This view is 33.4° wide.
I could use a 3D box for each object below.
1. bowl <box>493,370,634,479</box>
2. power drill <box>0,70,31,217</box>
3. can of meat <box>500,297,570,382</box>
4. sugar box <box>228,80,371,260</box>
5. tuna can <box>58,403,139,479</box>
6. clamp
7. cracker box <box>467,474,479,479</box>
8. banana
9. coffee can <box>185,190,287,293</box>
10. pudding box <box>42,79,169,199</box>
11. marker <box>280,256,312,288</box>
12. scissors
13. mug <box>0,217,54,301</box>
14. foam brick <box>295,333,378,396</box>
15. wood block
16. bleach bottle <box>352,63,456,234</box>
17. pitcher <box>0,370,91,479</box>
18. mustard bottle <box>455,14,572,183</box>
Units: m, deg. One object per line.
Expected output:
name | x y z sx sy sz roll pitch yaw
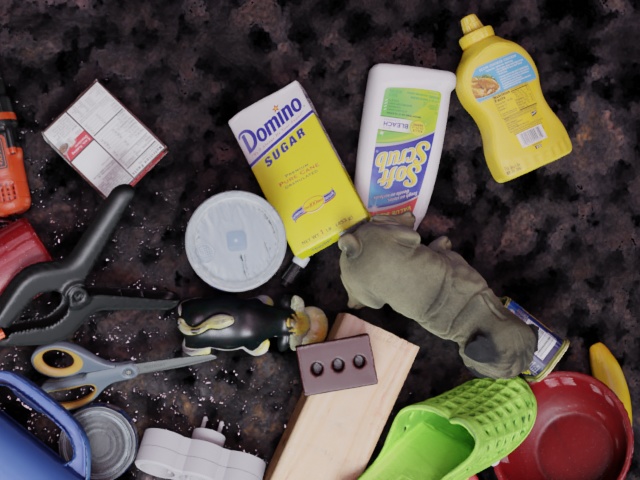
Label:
bowl | 0.273 0.229 1.183 0.162 0.055 0.162 -14 62 27
power drill | -0.421 -0.102 1.160 0.187 0.057 0.184 -13 88 -6
can of meat | 0.217 0.109 1.185 0.084 0.102 0.057 39 83 0
sugar box | -0.023 -0.077 1.177 0.093 0.048 0.176 -29 79 7
tuna can | -0.242 0.222 1.168 0.086 0.034 0.086 0 86 -5
clamp | -0.253 0.057 1.131 0.209 0.036 0.164 -35 127 -13
cracker box | 0.137 0.361 1.177 0.164 0.072 0.214 -32 91 -5
banana | 0.322 0.220 1.220 0.069 0.037 0.198 15 85 -5
coffee can | -0.091 0.005 1.142 0.102 0.140 0.103 0 86 -5
pudding box | -0.239 -0.108 1.188 0.113 0.039 0.090 45 82 -3
marker | -0.008 0.001 1.211 0.020 0.020 0.121 33 84 -3
scissors | -0.222 0.128 1.150 0.202 0.016 0.096 -22 119 9
mug | -0.337 0.022 1.152 0.081 0.093 0.117 -32 53 -12
foam brick | 0.017 0.128 1.098 0.078 0.051 0.053 -10 86 -4
wood block | 0.021 0.191 1.166 0.090 0.091 0.206 25 85 -2
bleach bottle | 0.090 -0.067 1.205 0.102 0.068 0.251 6 88 -6
pitcher | -0.303 0.260 1.100 0.243 0.149 0.144 34 41 2
mustard bottle | 0.208 -0.169 1.222 0.096 0.058 0.191 -24 89 -12
